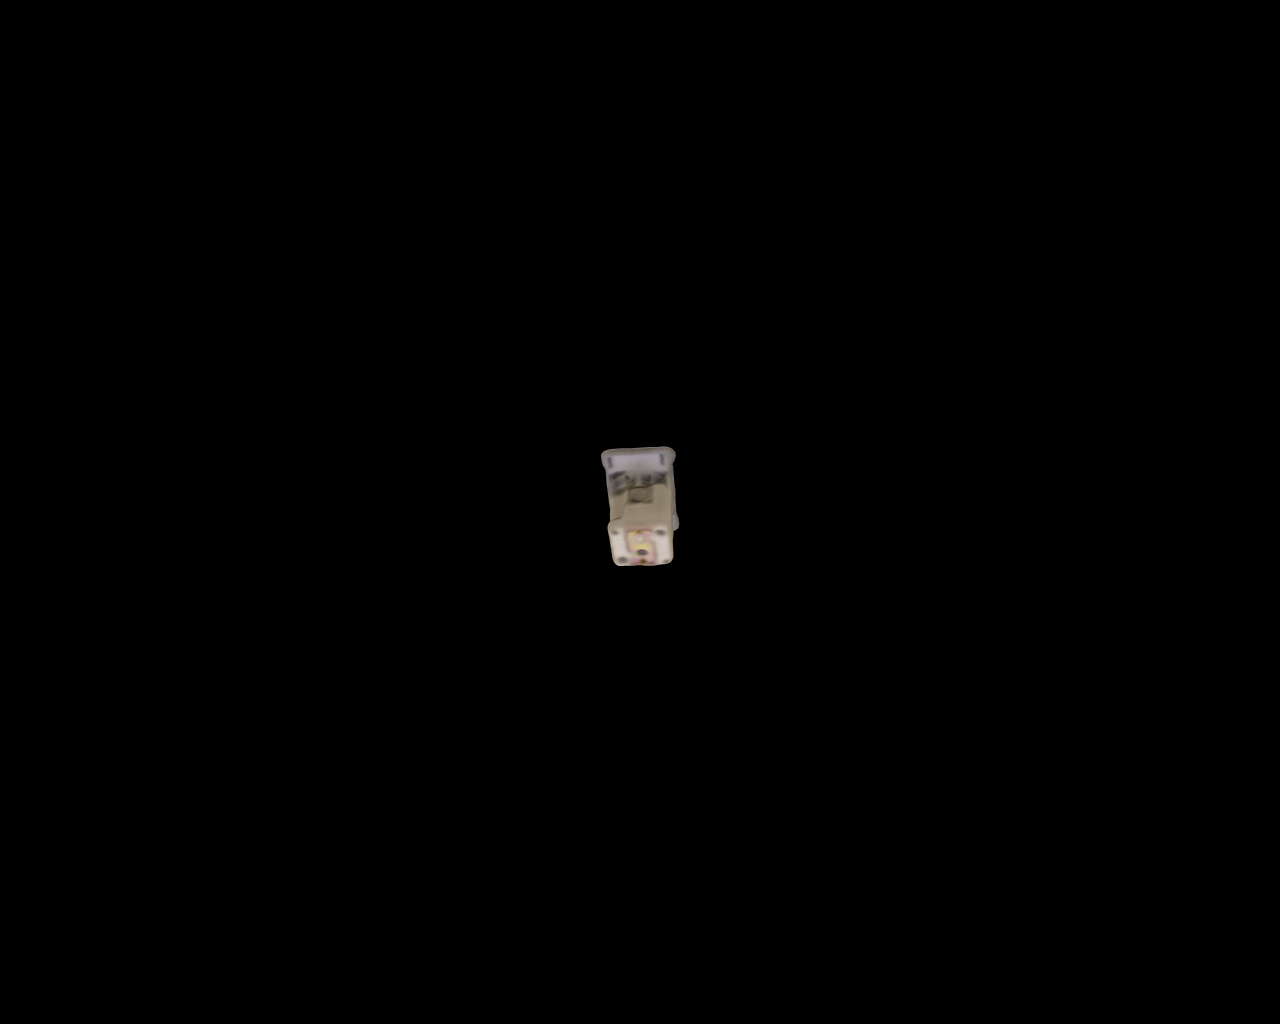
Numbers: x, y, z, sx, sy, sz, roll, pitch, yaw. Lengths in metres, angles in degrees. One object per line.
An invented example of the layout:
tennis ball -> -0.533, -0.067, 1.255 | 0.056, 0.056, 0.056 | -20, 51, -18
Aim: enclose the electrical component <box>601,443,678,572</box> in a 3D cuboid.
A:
electrical component -> 0.001, -0.003, 0.650 | 0.042, 0.064, 0.080 | -3, -37, 4
